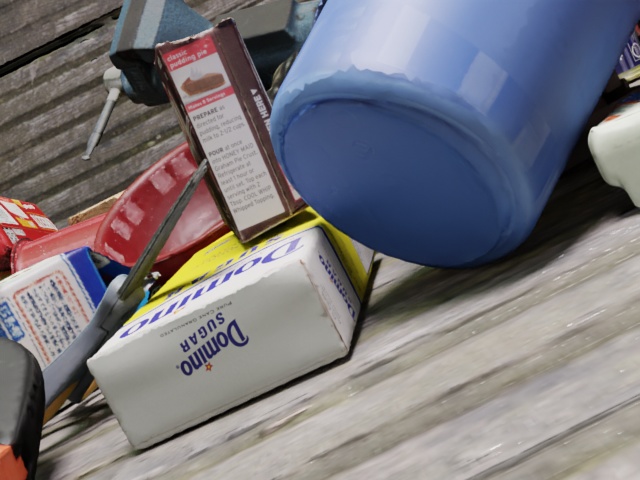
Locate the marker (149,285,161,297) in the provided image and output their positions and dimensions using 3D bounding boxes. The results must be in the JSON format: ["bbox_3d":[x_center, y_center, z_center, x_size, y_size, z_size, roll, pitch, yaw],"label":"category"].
[{"bbox_3d":[-0.107,0.042,0.733,0.020,0.020,0.121,-28,7,-8],"label":"marker"}]

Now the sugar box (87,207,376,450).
[{"bbox_3d":[-0.028,0.024,0.465,0.093,0.048,0.176,-26,6,10],"label":"sugar box"}]

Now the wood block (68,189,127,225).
[{"bbox_3d":[-0.107,-0.028,0.958,0.090,0.091,0.205,-18,11,47],"label":"wood block"}]

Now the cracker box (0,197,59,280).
[{"bbox_3d":[-0.317,0.058,0.877,0.214,0.072,0.164,-44,-5,2],"label":"cracker box"}]

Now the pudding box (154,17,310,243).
[{"bbox_3d":[-0.043,-0.051,0.492,0.039,0.090,0.113,-25,9,-8],"label":"pudding box"}]

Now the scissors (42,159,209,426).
[{"bbox_3d":[-0.101,0.041,0.468,0.096,0.016,0.202,-46,-5,-32],"label":"scissors"}]

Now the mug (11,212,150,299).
[{"bbox_3d":[-0.172,0.035,0.797,0.081,0.093,0.117,-21,38,8],"label":"mug"}]

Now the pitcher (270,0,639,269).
[{"bbox_3d":[0.068,-0.109,0.459,0.242,0.145,0.149,-61,-6,-30],"label":"pitcher"}]

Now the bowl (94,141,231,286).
[{"bbox_3d":[-0.074,-0.018,0.734,0.162,0.055,0.162,-26,29,16],"label":"bowl"}]

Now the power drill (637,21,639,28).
[{"bbox_3d":[0.214,-0.116,0.451,0.185,0.057,0.187,-14,10,29],"label":"power drill"}]

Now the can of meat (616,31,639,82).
[{"bbox_3d":[0.173,-0.140,0.764,0.102,0.084,0.057,-24,7,23],"label":"can of meat"}]

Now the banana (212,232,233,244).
[{"bbox_3d":[-0.016,0.000,0.648,0.197,0.037,0.070,-30,20,-22],"label":"banana"}]

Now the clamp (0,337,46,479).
[{"bbox_3d":[-0.188,0.065,0.449,0.164,0.036,0.210,-25,31,-27],"label":"clamp"}]

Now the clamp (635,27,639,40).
[{"bbox_3d":[0.235,-0.158,0.856,0.120,0.039,0.171,-26,-2,23],"label":"clamp"}]
